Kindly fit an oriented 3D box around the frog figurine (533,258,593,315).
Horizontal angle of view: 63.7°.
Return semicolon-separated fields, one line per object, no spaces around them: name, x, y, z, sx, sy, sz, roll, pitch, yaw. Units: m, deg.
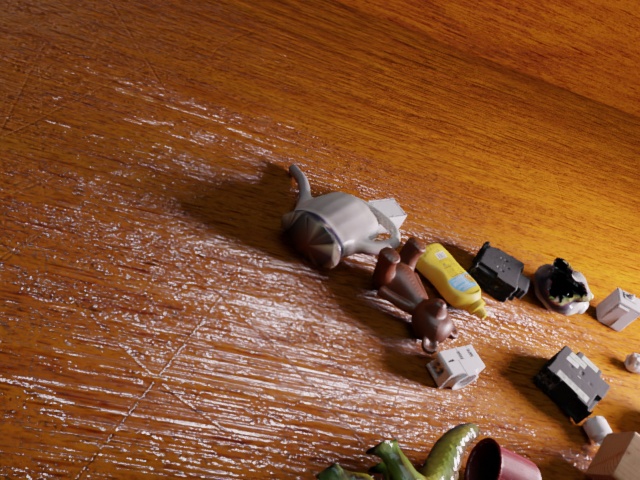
frog figurine;0.583;0.118;1.243;0.139;0.122;0.158;36;4;23

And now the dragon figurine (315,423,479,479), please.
dragon figurine;0.132;0.379;0.652;0.412;0.119;0.247;-7;42;-31

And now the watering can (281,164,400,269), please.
watering can;0.003;-0.056;1.104;0.351;0.102;0.227;32;39;27
